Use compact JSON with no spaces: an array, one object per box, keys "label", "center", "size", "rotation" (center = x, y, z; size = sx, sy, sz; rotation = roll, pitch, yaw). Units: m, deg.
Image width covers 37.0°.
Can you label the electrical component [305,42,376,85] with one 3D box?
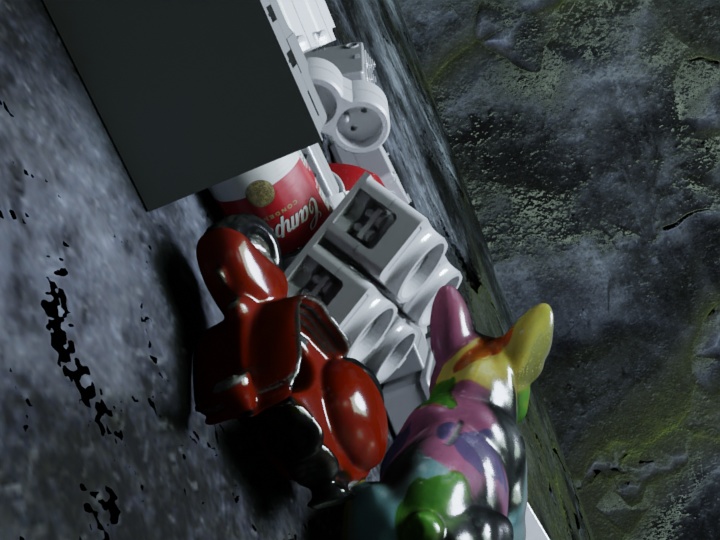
[{"label":"electrical component","center":[-0.034,-0.171,0.998],"size":[0.099,0.100,0.048],"rotation":[-91,172,-60]}]

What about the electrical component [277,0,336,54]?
[{"label":"electrical component","center":[-0.083,-0.158,0.714],"size":[0.186,0.105,0.060],"rotation":[-67,135,-74]}]

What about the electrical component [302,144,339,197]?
[{"label":"electrical component","center":[-0.051,-0.086,0.887],"size":[0.076,0.047,0.065],"rotation":[-87,153,-64]}]

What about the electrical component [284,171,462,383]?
[{"label":"electrical component","center":[0.012,0.016,0.771],"size":[0.060,0.105,0.186],"rotation":[38,-3,17]}]

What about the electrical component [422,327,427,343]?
[{"label":"electrical component","center":[0.059,0.042,1.112],"size":[0.138,0.074,0.052],"rotation":[-82,150,-68]}]

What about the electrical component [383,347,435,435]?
[{"label":"electrical component","center":[0.067,0.141,1.014],"size":[0.108,0.056,0.108],"rotation":[-59,128,-76]}]

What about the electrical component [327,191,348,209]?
[{"label":"electrical component","center":[-0.019,-0.023,0.848],"size":[0.051,0.080,0.080],"rotation":[66,10,12]}]

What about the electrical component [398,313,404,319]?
[{"label":"electrical component","center":[0.000,0.000,0.940],"size":[0.108,0.060,0.108],"rotation":[-21,90,-79]}]

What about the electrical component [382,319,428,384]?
[{"label":"electrical component","center":[0.027,0.056,1.002],"size":[0.065,0.047,0.076],"rotation":[-59,127,-76]}]

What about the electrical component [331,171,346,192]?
[{"label":"electrical component","center":[-0.031,-0.065,0.966],"size":[0.065,0.044,0.044],"rotation":[20,50,-82]}]

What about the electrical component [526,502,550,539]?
[{"label":"electrical component","center":[0.136,0.249,1.036],"size":[0.108,0.056,0.108],"rotation":[60,-9,21]}]

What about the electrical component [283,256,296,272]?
[{"label":"electrical component","center":[-0.053,-0.036,0.795],"size":[0.043,0.043,0.081],"rotation":[26,44,-74]}]

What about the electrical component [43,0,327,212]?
[{"label":"electrical component","center":[-0.103,-0.141,0.587],"size":[0.060,0.105,0.186],"rotation":[-79,147,-70]}]

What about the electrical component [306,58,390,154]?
[{"label":"electrical component","center":[-0.040,-0.156,0.915],"size":[0.138,0.052,0.073],"rotation":[23,31,-17]}]

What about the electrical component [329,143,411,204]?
[{"label":"electrical component","center":[0.006,-0.109,1.186],"size":[0.061,0.061,0.096],"rotation":[54,11,-54]}]

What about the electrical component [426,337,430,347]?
[{"label":"electrical component","center":[0.088,0.116,1.170],"size":[0.095,0.054,0.059],"rotation":[57,16,-47]}]
